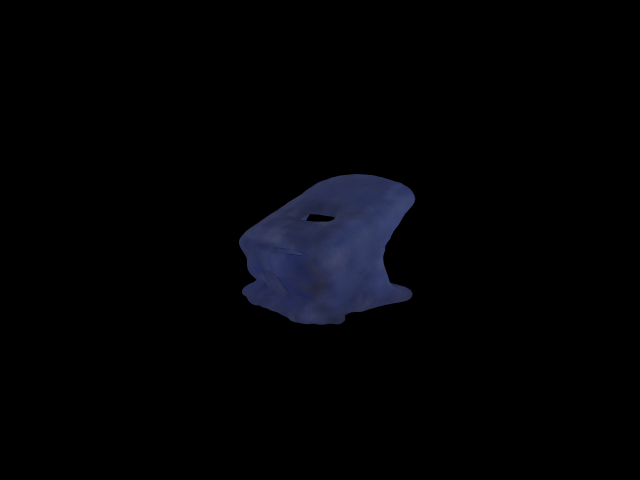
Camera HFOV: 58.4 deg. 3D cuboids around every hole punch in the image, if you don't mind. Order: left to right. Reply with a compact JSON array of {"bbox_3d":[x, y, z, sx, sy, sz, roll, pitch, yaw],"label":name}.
[{"bbox_3d":[0.004,0.001,0.400,0.101,0.091,0.108,-8,13,-39],"label":"hole punch"}]
